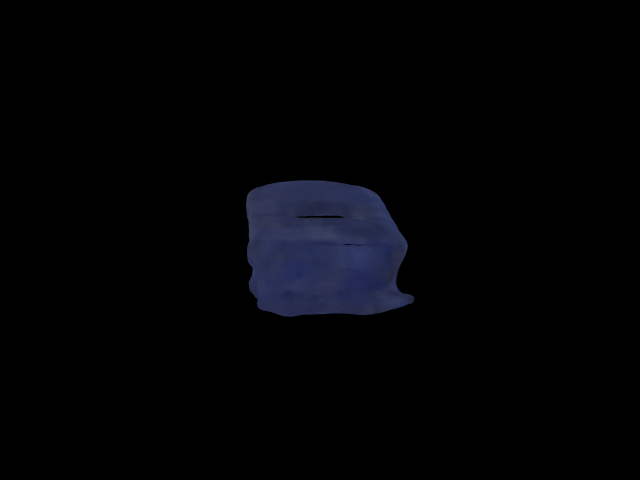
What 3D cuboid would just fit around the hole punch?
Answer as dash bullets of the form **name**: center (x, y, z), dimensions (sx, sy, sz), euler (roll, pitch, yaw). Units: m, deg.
- **hole punch**: center (0.004, 0.001, 0.400), dimensions (0.109, 0.091, 0.101), euler (0, 2, -11)
